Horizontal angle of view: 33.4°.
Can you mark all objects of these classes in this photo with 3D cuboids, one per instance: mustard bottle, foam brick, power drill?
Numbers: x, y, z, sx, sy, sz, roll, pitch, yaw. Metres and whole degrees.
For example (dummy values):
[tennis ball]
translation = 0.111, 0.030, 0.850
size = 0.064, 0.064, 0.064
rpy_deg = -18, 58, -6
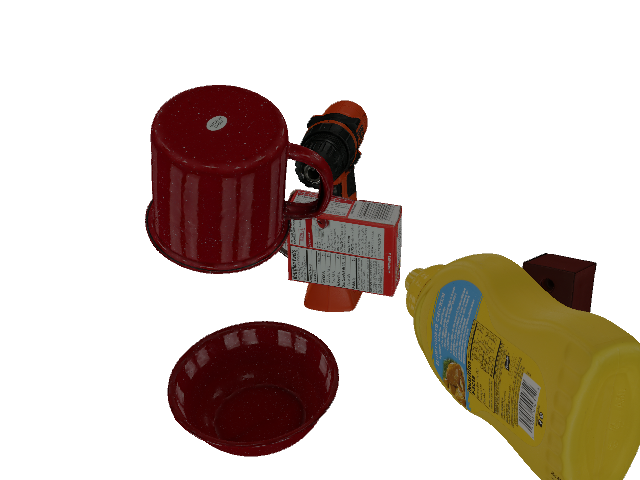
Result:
[mustard bottle]
translation = 0.105, 0.061, 0.624
size = 0.058, 0.096, 0.192
rpy_deg = -12, 27, -25
[foam brick]
translation = 0.215, 0.056, 0.977
size = 0.053, 0.078, 0.051
rpy_deg = 12, 17, 34
[power drill]
translation = 0.013, -0.029, 1.034
size = 0.057, 0.188, 0.184
rpy_deg = 5, 23, 11

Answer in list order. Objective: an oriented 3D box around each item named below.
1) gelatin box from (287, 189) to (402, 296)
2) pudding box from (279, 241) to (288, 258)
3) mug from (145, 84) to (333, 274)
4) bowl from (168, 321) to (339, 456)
[gelatin box]
translation = 0.018, 0.002, 0.834
size = 0.089, 0.073, 0.030
rpy_deg = 9, 41, 13
[pudding box]
translation = 0.005, -0.009, 1.244
size = 0.113, 0.039, 0.090
rpy_deg = -18, 31, -28
[mug]
translation = -0.050, -0.039, 0.653
size = 0.117, 0.093, 0.081
rpy_deg = 8, -44, 1
[bowl]
translation = -0.060, 0.150, 1.010
size = 0.162, 0.055, 0.162
rpy_deg = -4, 38, 3
